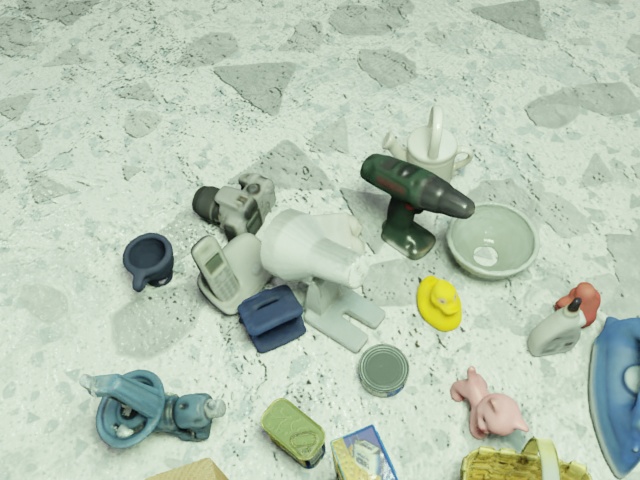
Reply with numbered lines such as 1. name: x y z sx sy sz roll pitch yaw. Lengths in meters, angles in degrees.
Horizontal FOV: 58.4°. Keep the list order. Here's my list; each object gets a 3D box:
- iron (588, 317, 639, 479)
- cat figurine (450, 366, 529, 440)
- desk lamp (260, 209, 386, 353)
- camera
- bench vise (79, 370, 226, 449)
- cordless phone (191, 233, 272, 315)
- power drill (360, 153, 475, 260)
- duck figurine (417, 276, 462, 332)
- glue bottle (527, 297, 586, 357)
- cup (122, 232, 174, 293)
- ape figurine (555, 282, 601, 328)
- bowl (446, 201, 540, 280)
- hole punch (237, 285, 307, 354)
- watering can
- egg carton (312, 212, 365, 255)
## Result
1. iron: 0.494 0.225 0.882 0.118 0.141 0.258 14 58 13
2. cat figurine: 0.263 0.255 0.891 0.067 0.118 0.127 -21 58 -10
3. desk lamp: 0.010 0.063 0.977 0.202 0.214 0.118 29 63 21
4. camera: -0.178 -0.079 1.150 0.136 0.101 0.143 21 60 17
5. bench vise: -0.258 0.239 0.872 0.207 0.220 0.121 -16 57 -7
6. cordless phone: -0.158 0.035 1.023 0.094 0.185 0.148 29 63 21
7. power drill: 0.173 -0.058 1.050 0.229 0.208 0.076 35 65 24
8. duck figurine: 0.215 0.100 1.016 0.077 0.086 0.104 -19 57 -9
9. glue bottle: 0.393 0.137 0.928 0.078 0.173 0.037 -9 56 -2
10. cup: -0.314 0.058 1.071 0.091 0.095 0.118 4 57 7
11. ape figurine: 0.454 0.105 0.994 0.077 0.092 0.076 0 56 4
12. bowl: 0.319 0.012 1.075 0.167 0.075 0.167 -2 56 3
13. hole punch: -0.089 0.130 1.012 0.109 0.091 0.101 -24 58 -12
14. watering can: 0.213 -0.181 1.138 0.173 0.194 0.101 -13 56 -5
15. egg carton: 0.010 0.004 1.102 0.150 0.069 0.107 -7 56 -1
